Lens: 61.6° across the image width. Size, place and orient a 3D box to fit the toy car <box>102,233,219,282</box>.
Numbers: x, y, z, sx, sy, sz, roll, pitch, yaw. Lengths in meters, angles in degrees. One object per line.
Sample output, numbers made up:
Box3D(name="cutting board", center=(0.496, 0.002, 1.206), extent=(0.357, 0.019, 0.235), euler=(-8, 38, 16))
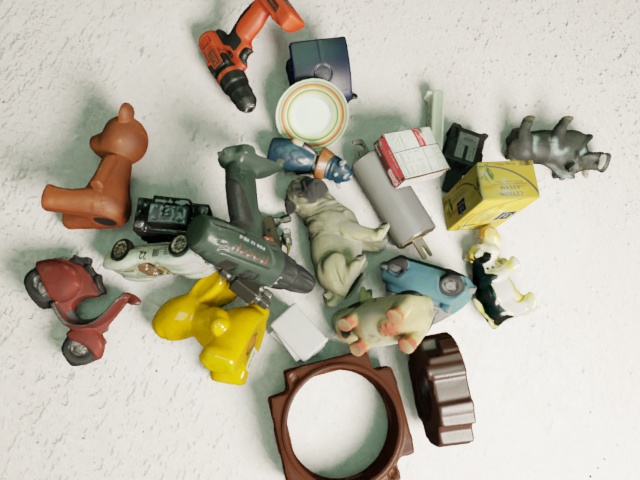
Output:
Box3D(name="toy car", center=(-0.246, 0.032, 0.839), extent=(0.202, 0.073, 0.056), euler=(-4, 64, 24))

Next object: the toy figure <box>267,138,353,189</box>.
Box3D(name="toy figure", center=(-0.015, -0.140, 0.947), extent=(0.154, 0.064, 0.058), euler=(16, 65, 0))

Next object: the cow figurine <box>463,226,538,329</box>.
Box3D(name="cow figurine", center=(0.294, 0.063, 0.926), extent=(0.098, 0.068, 0.167), euler=(-22, 78, -5))

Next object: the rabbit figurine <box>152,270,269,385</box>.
Box3D(name="rabbit figurine", center=(-0.177, 0.127, 0.839), extent=(0.173, 0.121, 0.162), euler=(12, 71, 15))

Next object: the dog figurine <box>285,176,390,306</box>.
Box3D(name="dog figurine", center=(-0.001, -0.003, 0.903), extent=(0.191, 0.121, 0.172), euler=(30, 65, 14))

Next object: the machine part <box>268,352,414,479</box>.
Box3D(name="machine part", center=(0.031, 0.284, 0.831), extent=(0.201, 0.087, 0.201), euler=(-12, 77, -10))

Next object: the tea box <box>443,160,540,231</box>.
Box3D(name="tea box", center=(0.281, -0.070, 0.903), extent=(0.098, 0.169, 0.068), euler=(-4, 74, -5))

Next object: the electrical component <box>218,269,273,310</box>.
Box3D(name="electrical component", center=(-0.114, 0.068, 0.829), extent=(0.094, 0.063, 0.021), euler=(38, 105, -10))

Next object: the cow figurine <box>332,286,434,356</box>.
Box3D(name="cow figurine", center=(0.091, 0.120, 0.833), extent=(0.127, 0.195, 0.085), euler=(-28, 96, -42))

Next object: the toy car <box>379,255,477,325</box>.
Box3D(name="toy car", center=(0.170, 0.088, 0.889), extent=(0.162, 0.109, 0.102), euler=(15, 93, 9))

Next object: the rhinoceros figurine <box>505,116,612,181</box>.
Box3D(name="rhinoceros figurine", center=(0.441, -0.166, 0.994), extent=(0.190, 0.073, 0.112), euler=(8, 74, -3))

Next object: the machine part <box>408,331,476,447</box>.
Box3D(name="machine part", center=(0.179, 0.226, 0.819), extent=(0.056, 0.179, 0.179), euler=(-9, 77, -4))

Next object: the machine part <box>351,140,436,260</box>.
Box3D(name="machine part", center=(0.127, -0.074, 0.938), extent=(0.079, 0.079, 0.243), euler=(-28, 78, -12))

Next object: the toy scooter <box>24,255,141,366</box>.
Box3D(name="toy scooter", center=(-0.366, 0.093, 0.847), extent=(0.135, 0.075, 0.184), euler=(-31, 84, -12))

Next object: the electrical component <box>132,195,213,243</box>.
Box3D(name="electrical component", center=(-0.232, -0.025, 0.860), extent=(0.115, 0.134, 0.058), euler=(4, 74, -3))

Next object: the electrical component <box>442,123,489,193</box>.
Box3D(name="electrical component", center=(0.255, -0.146, 0.985), extent=(0.075, 0.047, 0.119), euler=(22, 73, 1))

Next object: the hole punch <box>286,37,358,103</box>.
Box3D(name="hole punch", center=(0.000, -0.302, 0.980), extent=(0.142, 0.092, 0.115), euler=(-10, 81, -12))

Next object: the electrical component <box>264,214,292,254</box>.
Box3D(name="electrical component", center=(-0.092, -0.002, 0.913), extent=(0.102, 0.045, 0.078), euler=(-10, 78, -9))

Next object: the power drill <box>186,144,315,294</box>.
Box3D(name="power drill", center=(-0.097, -0.031, 0.833), extent=(0.232, 0.086, 0.207), euler=(18, 67, -42))

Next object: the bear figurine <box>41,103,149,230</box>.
Box3D(name="bear figurine", center=(-0.357, -0.121, 0.881), extent=(0.132, 0.120, 0.196), euler=(2, 74, -2))
